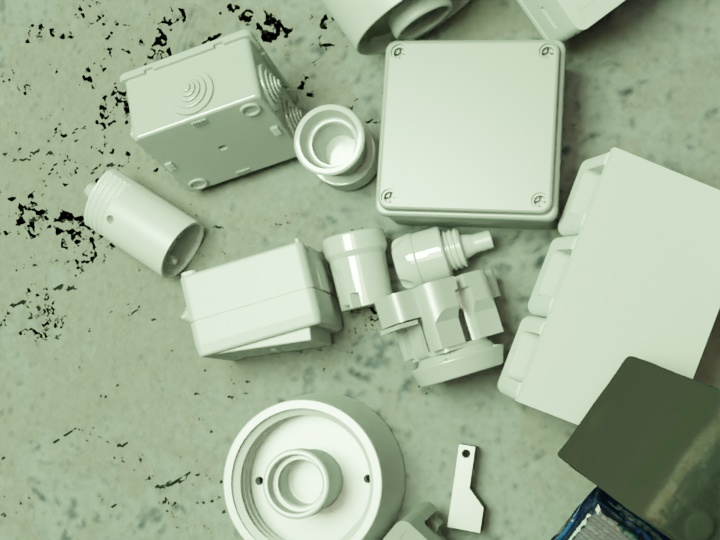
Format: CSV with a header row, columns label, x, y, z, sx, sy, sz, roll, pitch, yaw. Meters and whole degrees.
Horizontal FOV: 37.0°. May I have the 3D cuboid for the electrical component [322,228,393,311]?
label,x,y,z,sx,sy,sz,roll,pitch,yaw
electrical component,0.000,0.000,0.676,0.040,0.040,0.046,-13,85,11

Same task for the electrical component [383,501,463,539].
label,x,y,z,sx,sy,sz,roll,pitch,yaw
electrical component,0.022,0.188,0.629,0.050,0.056,0.089,41,105,14

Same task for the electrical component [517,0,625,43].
label,x,y,z,sx,sy,sz,roll,pitch,yaw
electrical component,0.109,-0.241,0.631,0.105,0.060,0.186,-37,95,-5

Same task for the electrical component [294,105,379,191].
label,x,y,z,sx,sy,sz,roll,pitch,yaw
electrical component,-0.013,-0.076,0.680,0.045,0.055,0.045,-2,83,13

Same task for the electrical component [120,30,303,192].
label,x,y,z,sx,sy,sz,roll,pitch,yaw
electrical component,-0.090,-0.096,0.679,0.100,0.099,0.048,-18,67,10

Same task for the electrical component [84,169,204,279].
label,x,y,z,sx,sy,sz,roll,pitch,yaw
electrical component,-0.149,-0.034,0.712,0.081,0.043,0.043,32,91,15

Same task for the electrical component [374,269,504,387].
label,x,y,z,sx,sy,sz,roll,pitch,yaw
electrical component,0.053,0.036,0.645,0.078,0.058,0.057,-13,83,-31

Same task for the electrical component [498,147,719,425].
label,x,y,z,sx,sy,sz,roll,pitch,yaw
electrical component,0.150,0.018,0.619,0.089,0.062,0.150,21,88,-5

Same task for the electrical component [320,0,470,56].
label,x,y,z,sx,sy,sz,roll,pitch,yaw
electrical component,0.024,-0.179,0.664,0.099,0.099,0.064,-30,84,8

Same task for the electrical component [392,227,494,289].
label,x,y,z,sx,sy,sz,roll,pitch,yaw
electrical component,0.052,-0.011,0.667,0.061,0.035,0.035,-16,80,9

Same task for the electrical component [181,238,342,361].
label,x,y,z,sx,sy,sz,roll,pitch,yaw
electrical component,-0.066,0.026,0.676,0.096,0.062,0.061,-16,80,11

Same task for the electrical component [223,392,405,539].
label,x,y,z,sx,sy,sz,roll,pitch,yaw
electrical component,-0.031,0.128,0.655,0.108,0.060,0.108,-2,83,13

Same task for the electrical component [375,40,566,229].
label,x,y,z,sx,sy,sz,roll,pitch,yaw
electrical component,0.070,-0.082,0.661,0.109,0.056,0.108,3,84,13
